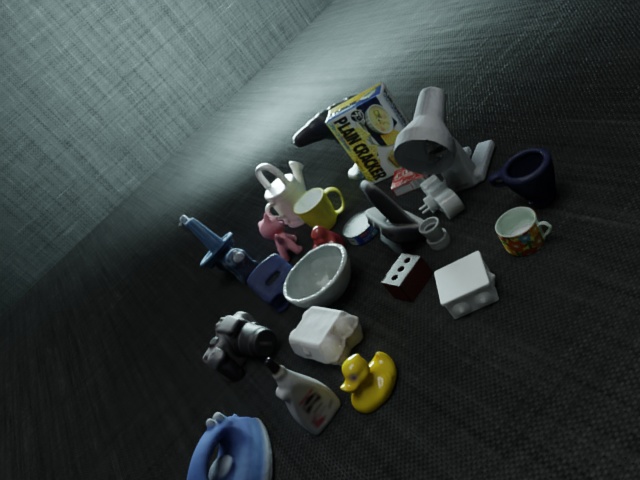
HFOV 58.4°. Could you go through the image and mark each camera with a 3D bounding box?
[{"bbox_3d":[-0.170,0.223,1.230,0.136,0.101,0.143,-2,47,49],"label":"camera"}]

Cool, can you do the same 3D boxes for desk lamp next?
[{"bbox_3d":[0.256,-0.199,1.197,0.117,0.214,0.203,-12,40,41],"label":"desk lamp"}]

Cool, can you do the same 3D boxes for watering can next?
[{"bbox_3d":[-0.099,-0.138,1.555,0.100,0.194,0.173,-20,35,32],"label":"watering can"}]

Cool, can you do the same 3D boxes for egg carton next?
[{"bbox_3d":[0.009,0.185,1.103,0.149,0.070,0.107,0,48,50],"label":"egg carton"}]

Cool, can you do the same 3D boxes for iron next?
[{"bbox_3d":[-0.164,0.379,0.961,0.118,0.142,0.258,-28,31,22],"label":"iron"}]

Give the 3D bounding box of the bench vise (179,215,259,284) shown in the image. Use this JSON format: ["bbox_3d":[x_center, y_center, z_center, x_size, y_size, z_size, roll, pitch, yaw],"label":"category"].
[{"bbox_3d":[-0.265,0.009,1.519,0.206,0.220,0.121,-10,41,43],"label":"bench vise"}]

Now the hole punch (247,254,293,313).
[{"bbox_3d":[-0.099,0.097,1.333,0.109,0.091,0.100,-46,29,-10],"label":"hole punch"}]

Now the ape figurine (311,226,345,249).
[{"bbox_3d":[0.012,0.005,1.329,0.076,0.092,0.077,-47,29,-11],"label":"ape figurine"}]

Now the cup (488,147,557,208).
[{"bbox_3d":[0.375,-0.101,1.041,0.117,0.095,0.092,-17,36,36],"label":"cup"}]

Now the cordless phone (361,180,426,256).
[{"bbox_3d":[0.135,-0.068,1.188,0.094,0.185,0.147,-43,29,-6],"label":"cordless phone"}]

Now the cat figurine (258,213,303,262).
[{"bbox_3d":[-0.113,-0.015,1.480,0.067,0.118,0.127,-40,29,1],"label":"cat figurine"}]

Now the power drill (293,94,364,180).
[{"bbox_3d":[0.064,-0.266,1.526,0.230,0.209,0.075,-46,29,-11],"label":"power drill"}]

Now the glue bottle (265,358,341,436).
[{"bbox_3d":[-0.038,0.251,0.957,0.037,0.173,0.078,8,54,54],"label":"glue bottle"}]

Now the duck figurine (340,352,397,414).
[{"bbox_3d":[0.074,0.224,0.954,0.077,0.086,0.105,7,53,53],"label":"duck figurine"}]

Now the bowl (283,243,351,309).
[{"bbox_3d":[0.007,0.091,1.233,0.167,0.075,0.167,-29,30,20],"label":"bowl"}]
